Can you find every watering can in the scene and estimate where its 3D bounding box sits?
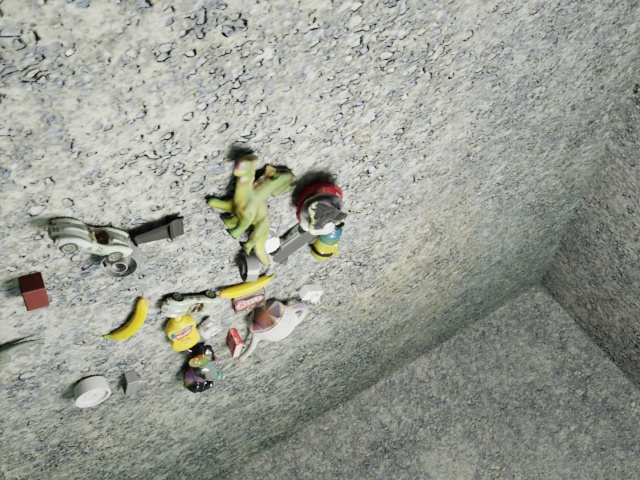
[{"bbox_3d":[-0.201,0.337,1.941,0.347,0.106,0.220,-36,-33,2],"label":"watering can"}]

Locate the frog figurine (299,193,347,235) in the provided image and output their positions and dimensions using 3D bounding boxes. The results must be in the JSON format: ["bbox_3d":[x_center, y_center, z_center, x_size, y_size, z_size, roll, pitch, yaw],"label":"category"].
[{"bbox_3d":[0.005,-0.076,1.502,0.137,0.122,0.160,-43,4,-1],"label":"frog figurine"}]

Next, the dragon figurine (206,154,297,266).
[{"bbox_3d":[-0.153,-0.092,1.416,0.124,0.243,0.403,45,-5,33],"label":"dragon figurine"}]
